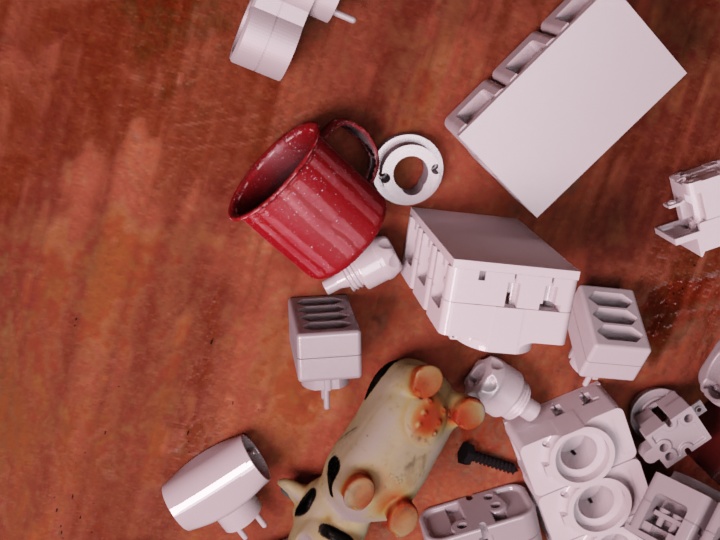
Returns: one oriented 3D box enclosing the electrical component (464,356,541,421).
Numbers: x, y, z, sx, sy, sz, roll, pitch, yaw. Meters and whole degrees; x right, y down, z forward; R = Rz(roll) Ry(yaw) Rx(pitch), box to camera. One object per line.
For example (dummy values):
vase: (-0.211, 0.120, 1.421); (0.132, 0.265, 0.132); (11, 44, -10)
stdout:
electrical component: (0.119, 0.101, 0.878); (0.062, 0.043, 0.043); (34, 100, -18)

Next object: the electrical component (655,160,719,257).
electrical component: (0.277, -0.051, 0.854); (0.081, 0.042, 0.063); (-18, 108, -3)

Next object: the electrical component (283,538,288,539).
electrical component: (-0.079, 0.273, 0.876); (0.100, 0.099, 0.048); (-20, 122, -2)

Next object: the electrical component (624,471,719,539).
electrical component: (0.307, 0.227, 0.872); (0.186, 0.105, 0.060); (36, 81, -47)

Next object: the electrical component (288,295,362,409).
electrical component: (-0.027, 0.068, 0.824); (0.047, 0.083, 0.075); (-3, 108, -7)

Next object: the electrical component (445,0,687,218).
electrical component: (0.149, -0.128, 0.799); (0.150, 0.061, 0.089); (-44, 109, 7)

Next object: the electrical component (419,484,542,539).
electrical component: (0.104, 0.229, 0.911); (0.095, 0.053, 0.059); (-16, 110, -3)

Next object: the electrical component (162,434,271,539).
electrical component: (-0.106, 0.185, 0.871); (0.077, 0.043, 0.079); (-33, 109, 3)

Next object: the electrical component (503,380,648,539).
electrical component: (0.191, 0.184, 0.906); (0.089, 0.061, 0.150); (-22, 110, -1)

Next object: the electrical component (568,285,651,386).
electrical component: (0.193, 0.062, 0.869); (0.047, 0.065, 0.076); (6, 135, -10)

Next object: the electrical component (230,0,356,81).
electrical component: (-0.033, -0.197, 0.754); (0.074, 0.052, 0.138); (20, 104, -14)

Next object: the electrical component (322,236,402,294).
electrical component: (0.000, 0.000, 0.833); (0.061, 0.035, 0.035); (-28, 110, 3)

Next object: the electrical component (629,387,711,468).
electrical component: (0.256, 0.128, 0.900); (0.066, 0.055, 0.048); (-36, 109, 4)

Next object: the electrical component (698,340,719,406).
electrical component: (0.322, 0.094, 0.878); (0.059, 0.095, 0.053); (26, 102, -15)

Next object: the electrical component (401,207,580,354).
electrical component: (0.089, 0.005, 0.786); (0.089, 0.150, 0.061); (6, 106, -10)
